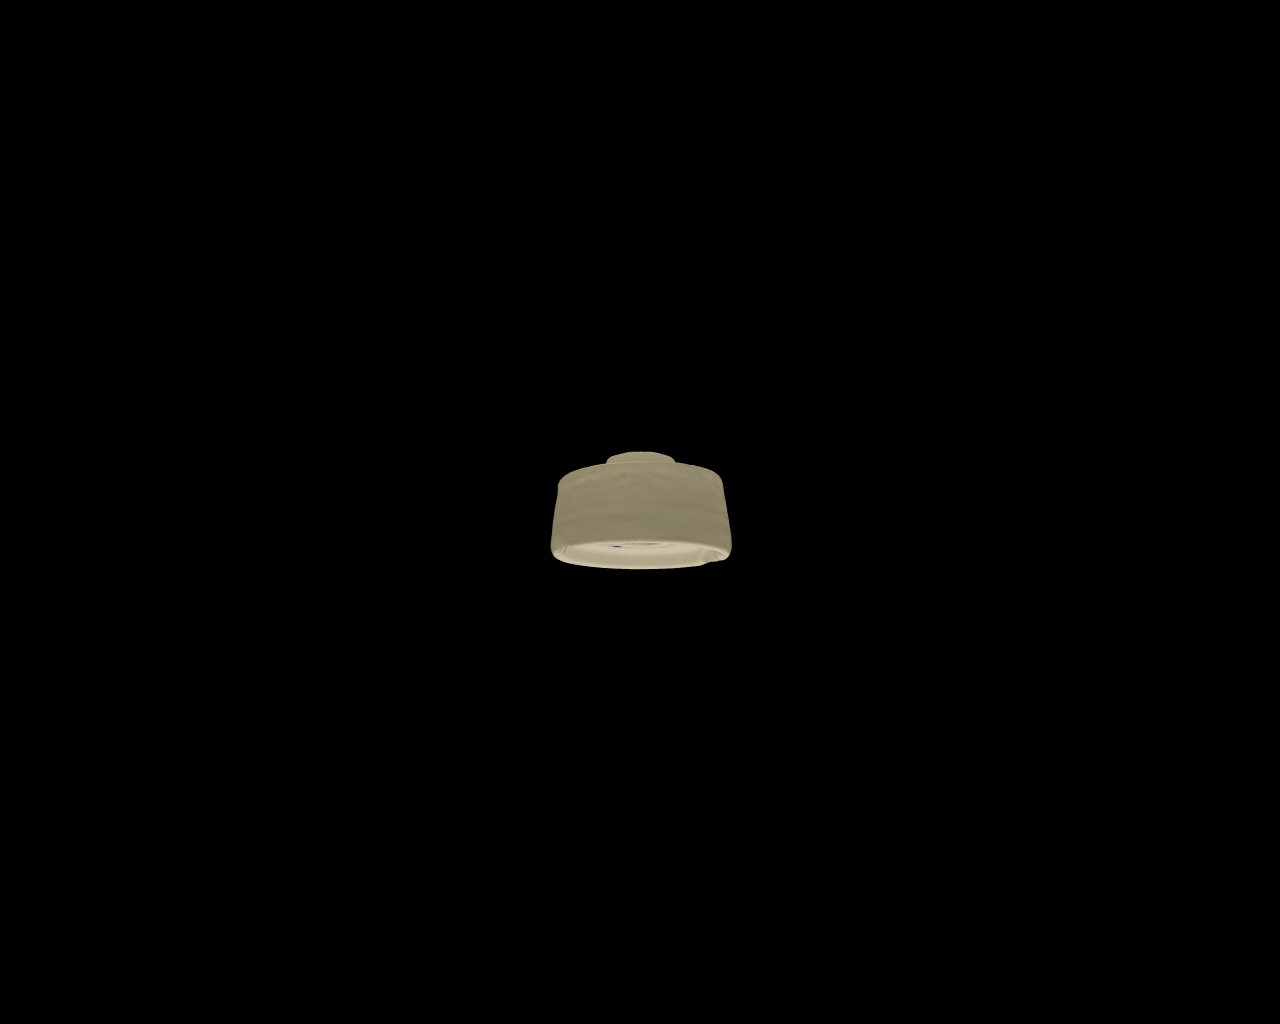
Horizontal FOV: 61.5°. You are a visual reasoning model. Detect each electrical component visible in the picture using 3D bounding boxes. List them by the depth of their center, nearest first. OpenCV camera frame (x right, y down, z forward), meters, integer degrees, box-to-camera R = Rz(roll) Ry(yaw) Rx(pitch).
[{"bbox_3d":[0.001,-0.003,0.650,0.108,0.060,0.108,0,-11,0],"label":"electrical component"}]
